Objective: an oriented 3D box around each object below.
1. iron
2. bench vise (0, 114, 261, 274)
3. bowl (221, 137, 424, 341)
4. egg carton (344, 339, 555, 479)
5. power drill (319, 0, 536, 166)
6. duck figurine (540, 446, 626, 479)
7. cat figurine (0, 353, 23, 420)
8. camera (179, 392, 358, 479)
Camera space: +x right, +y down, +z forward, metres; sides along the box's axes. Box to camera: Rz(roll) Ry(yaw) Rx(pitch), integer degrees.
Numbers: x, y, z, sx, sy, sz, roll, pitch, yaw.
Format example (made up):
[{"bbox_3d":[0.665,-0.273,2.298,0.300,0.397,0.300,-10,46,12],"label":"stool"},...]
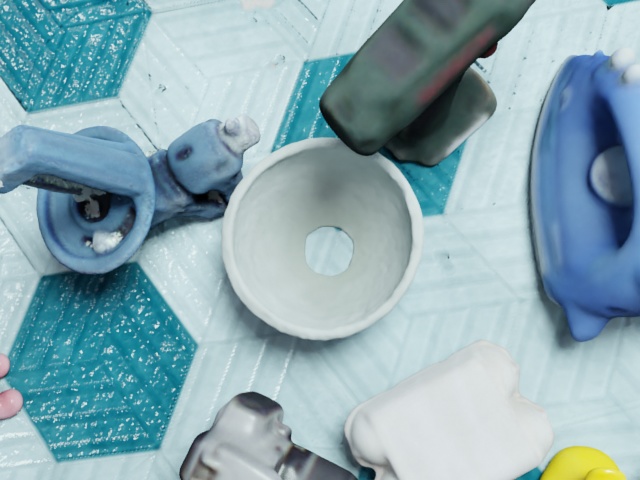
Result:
[{"bbox_3d":[0.232,-0.055,0.442,0.118,0.141,0.258,-7,78,6],"label":"iron"},{"bbox_3d":[-0.160,-0.061,0.452,0.207,0.220,0.121,-43,77,-2],"label":"bench vise"},{"bbox_3d":[0.005,0.002,0.494,0.167,0.075,0.167,-1,79,7],"label":"bowl"},{"bbox_3d":[0.102,0.154,0.455,0.150,0.069,0.107,-30,77,1],"label":"egg carton"},{"bbox_3d":[0.102,-0.143,0.441,0.229,0.208,0.075,-43,77,-2],"label":"power drill"},{"bbox_3d":[0.205,0.212,0.422,0.077,0.086,0.104,6,80,9],"label":"duck figurine"},{"bbox_3d":[-0.324,0.133,0.487,0.128,0.118,0.067,-26,77,2],"label":"cat figurine"},{"bbox_3d":[-0.042,0.209,0.446,0.136,0.101,0.143,23,83,11],"label":"camera"}]
